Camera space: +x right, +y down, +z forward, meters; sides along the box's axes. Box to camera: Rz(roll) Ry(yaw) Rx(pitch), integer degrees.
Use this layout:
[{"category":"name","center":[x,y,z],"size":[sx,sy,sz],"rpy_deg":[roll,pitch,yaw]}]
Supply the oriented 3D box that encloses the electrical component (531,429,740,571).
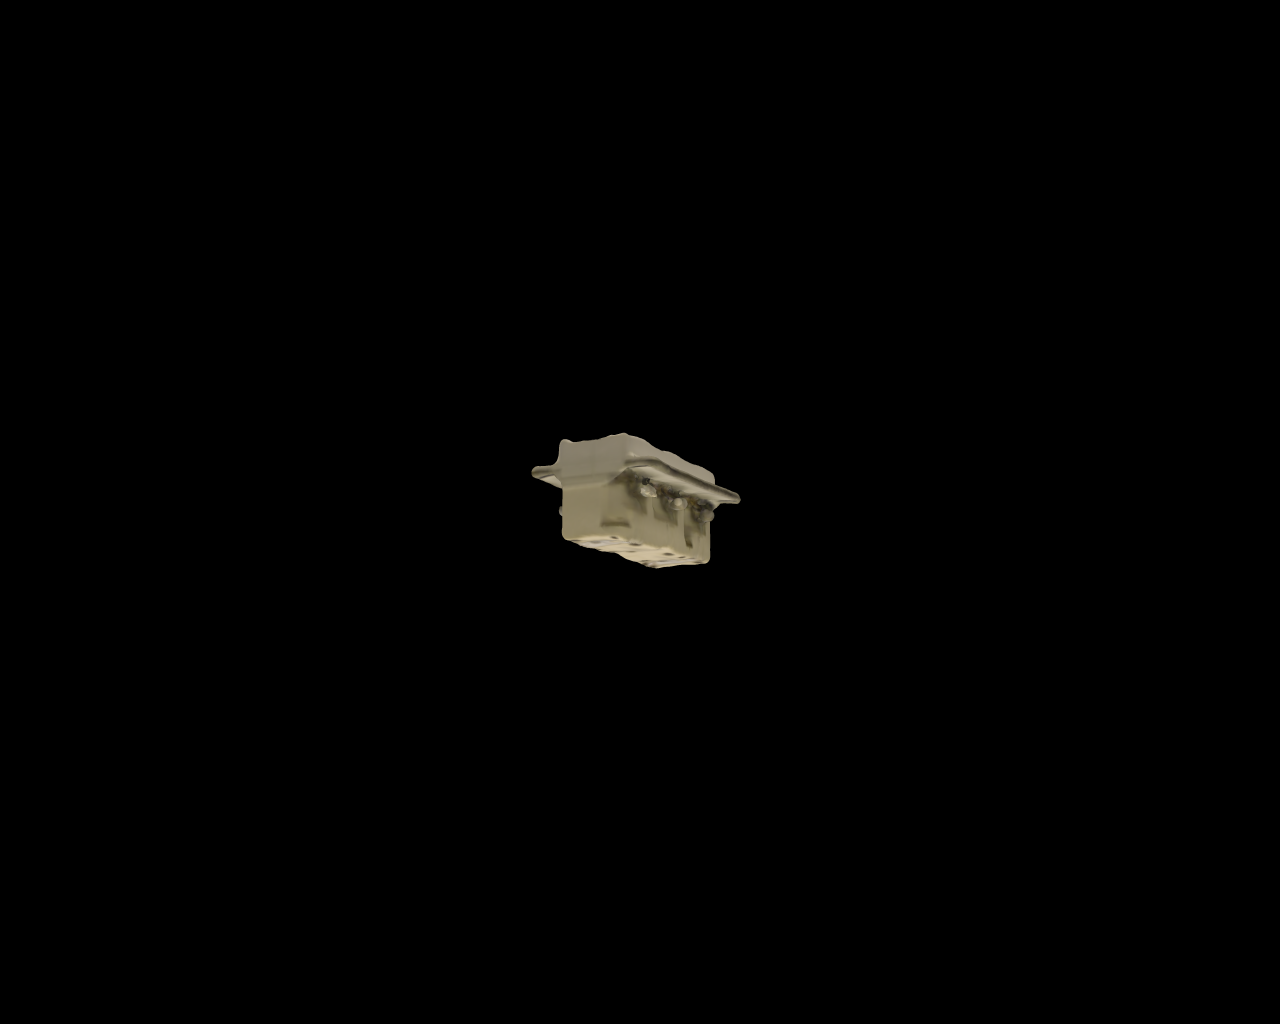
[{"category":"electrical component","center":[0.001,-0.003,0.650],"size":[0.079,0.063,0.121],"rpy_deg":[-6,-13,27]}]
